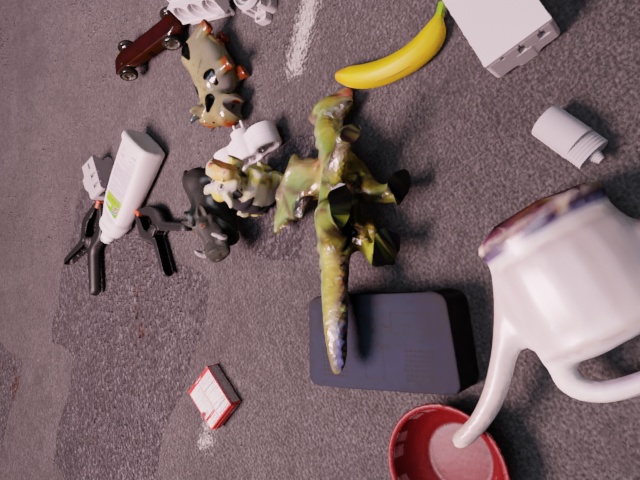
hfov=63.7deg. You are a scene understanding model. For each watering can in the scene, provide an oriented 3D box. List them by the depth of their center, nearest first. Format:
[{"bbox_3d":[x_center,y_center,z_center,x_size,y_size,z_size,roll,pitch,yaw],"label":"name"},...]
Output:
[{"bbox_3d":[0.254,0.079,0.573,0.344,0.103,0.228,-34,68,21],"label":"watering can"}]

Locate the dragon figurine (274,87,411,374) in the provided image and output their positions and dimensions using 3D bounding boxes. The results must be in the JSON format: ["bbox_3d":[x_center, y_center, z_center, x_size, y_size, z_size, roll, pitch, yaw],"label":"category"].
[{"bbox_3d":[0.002,-0.039,0.766,0.243,0.121,0.411,8,84,59],"label":"dragon figurine"}]
